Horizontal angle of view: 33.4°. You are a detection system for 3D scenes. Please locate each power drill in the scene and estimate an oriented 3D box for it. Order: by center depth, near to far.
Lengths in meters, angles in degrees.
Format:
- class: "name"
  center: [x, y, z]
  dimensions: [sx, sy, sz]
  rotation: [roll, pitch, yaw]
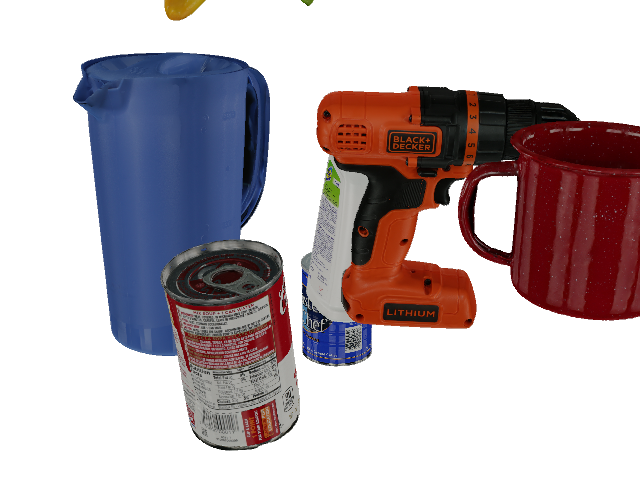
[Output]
- class: "power drill"
  center: [0.087, -0.024, 0.785]
  dimensions: [0.184, 0.188, 0.057]
  rotation: [4, 33, 2]

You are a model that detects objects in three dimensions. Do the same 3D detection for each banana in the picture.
- class: "banana"
  center: [-0.084, -0.247, 1.011]
  dimensions: [0.197, 0.070, 0.037]
  rotation: [-22, -28, -46]

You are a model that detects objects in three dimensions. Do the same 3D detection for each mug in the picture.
- class: "mug"
  center: [0.129, -0.011, 0.550]
  dimensions: [0.117, 0.081, 0.093]
  rotation: [3, 21, 4]

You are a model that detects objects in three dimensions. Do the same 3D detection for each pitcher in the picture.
- class: "pitcher"
  center: [-0.118, -0.035, 0.897]
  dimensions: [0.149, 0.243, 0.145]
  rotation: [0, 18, -2]

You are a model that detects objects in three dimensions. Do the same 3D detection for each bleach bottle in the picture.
- class: "bleach bottle"
  center: [0.036, -0.038, 1.242]
  dimensions: [0.068, 0.251, 0.103]
  rotation: [-1, 21, -23]

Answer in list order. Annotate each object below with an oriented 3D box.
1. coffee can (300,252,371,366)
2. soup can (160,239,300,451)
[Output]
- class: "coffee can"
  center: [0.024, 0.094, 1.522]
  dimensions: [0.103, 0.140, 0.103]
  rotation: [0, 21, 0]
- class: "soup can"
  center: [-0.049, 0.060, 0.607]
  dimensions: [0.068, 0.102, 0.068]
  rotation: [-5, 28, 2]
